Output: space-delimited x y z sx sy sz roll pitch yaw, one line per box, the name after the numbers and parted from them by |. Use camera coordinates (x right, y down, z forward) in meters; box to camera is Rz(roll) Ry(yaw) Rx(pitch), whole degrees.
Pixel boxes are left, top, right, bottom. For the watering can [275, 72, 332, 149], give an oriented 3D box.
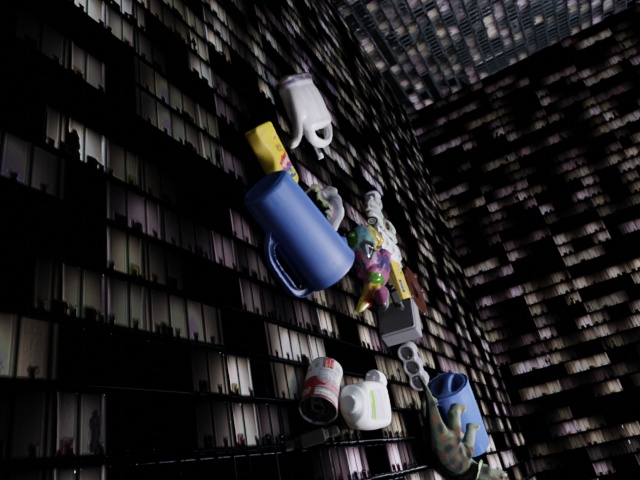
-0.049 -0.356 1.425 0.224 0.103 0.352 63 22 -5 | watering can

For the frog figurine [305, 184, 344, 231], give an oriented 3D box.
0.004 -0.062 1.234 0.159 0.123 0.137 12 89 -76 | frog figurine
